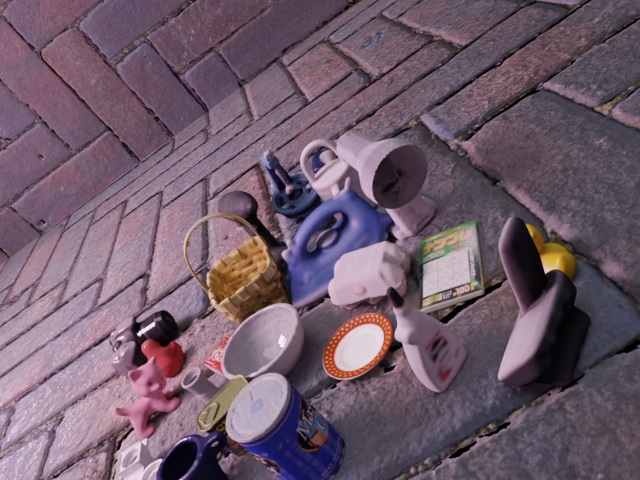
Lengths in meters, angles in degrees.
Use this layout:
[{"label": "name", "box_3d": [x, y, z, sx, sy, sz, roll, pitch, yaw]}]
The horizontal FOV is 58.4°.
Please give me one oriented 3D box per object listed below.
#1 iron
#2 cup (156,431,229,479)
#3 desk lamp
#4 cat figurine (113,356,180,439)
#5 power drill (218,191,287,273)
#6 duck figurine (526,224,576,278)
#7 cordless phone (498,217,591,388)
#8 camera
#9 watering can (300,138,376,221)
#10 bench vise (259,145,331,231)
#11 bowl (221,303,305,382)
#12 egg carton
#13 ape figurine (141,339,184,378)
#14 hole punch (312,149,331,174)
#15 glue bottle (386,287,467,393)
[{"label": "iron", "box_3d": [0.010, 0.004, 1.103, 0.258, 0.142, 0.118, -42, 28, -8]}, {"label": "cup", "box_3d": [-0.171, 0.346, 0.859, 0.118, 0.095, 0.091, -40, 28, -4]}, {"label": "desk lamp", "box_3d": [0.123, -0.104, 1.055, 0.118, 0.214, 0.202, -42, 28, -7]}, {"label": "cat figurine", "box_3d": [-0.338, 0.295, 1.103, 0.128, 0.118, 0.067, -48, 30, -18]}, {"label": "power drill", "box_3d": [-0.137, -0.027, 1.249, 0.076, 0.209, 0.228, -46, 29, -14]}, {"label": "duck figurine", "box_3d": [0.302, 0.016, 0.806, 0.077, 0.086, 0.104, -45, 29, -13]}, {"label": "cordless phone", "box_3d": [0.240, 0.075, 0.684, 0.093, 0.185, 0.148, -8, 40, 43]}, {"label": "camera", "box_3d": [-0.402, 0.223, 1.303, 0.137, 0.101, 0.143, -35, 28, 7]}, {"label": "watering can", "box_3d": [0.029, -0.134, 1.229, 0.101, 0.194, 0.172, -41, 28, -5]}, {"label": "bench vise", "box_3d": [-0.087, -0.118, 1.312, 0.206, 0.220, 0.122, 4, 49, 51]}, {"label": "bowl", "box_3d": [-0.087, 0.196, 1.004, 0.167, 0.075, 0.167, -28, 30, 18]}, {"label": "egg carton", "box_3d": [0.086, 0.064, 1.003, 0.150, 0.069, 0.107, -19, 33, 31]}, {"label": "ape figurine", "box_3d": [-0.337, 0.243, 1.206, 0.078, 0.092, 0.076, -35, 28, 6]}, {"label": "hole punch", "box_3d": [0.041, -0.185, 1.400, 0.101, 0.091, 0.108, -27, 30, 21]}, {"label": "glue bottle", "box_3d": [0.131, 0.122, 0.753, 0.037, 0.173, 0.078, 4, 49, 51]}]
